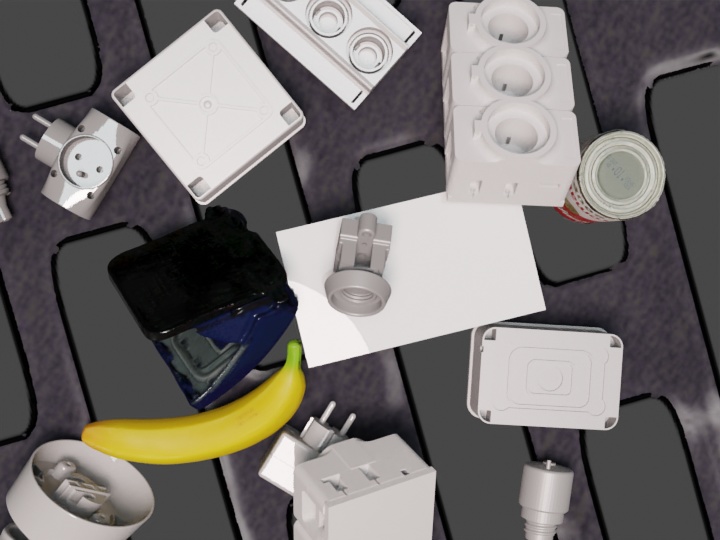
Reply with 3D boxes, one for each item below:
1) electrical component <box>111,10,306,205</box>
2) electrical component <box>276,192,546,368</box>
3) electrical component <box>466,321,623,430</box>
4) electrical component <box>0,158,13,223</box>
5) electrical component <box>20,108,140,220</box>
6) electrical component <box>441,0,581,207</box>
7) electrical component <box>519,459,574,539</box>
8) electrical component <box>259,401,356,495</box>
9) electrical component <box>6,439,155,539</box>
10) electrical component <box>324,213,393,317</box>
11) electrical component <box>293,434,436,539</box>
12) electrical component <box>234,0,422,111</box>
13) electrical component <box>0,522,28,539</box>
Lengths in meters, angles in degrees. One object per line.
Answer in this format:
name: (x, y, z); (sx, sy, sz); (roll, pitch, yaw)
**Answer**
electrical component: (-0.116, -0.125, 0.834); (0.109, 0.056, 0.108); (-39, 93, -2)
electrical component: (0.038, 0.000, 0.844); (0.186, 0.060, 0.105); (-13, 92, -3)
electrical component: (0.145, 0.083, 0.853); (0.113, 0.057, 0.078); (4, 91, -3)
electrical component: (-0.289, -0.066, 0.837); (0.035, 0.035, 0.061); (-25, 94, -2)
electrical component: (-0.225, -0.092, 0.835); (0.079, 0.044, 0.077); (31, 89, -3)
electrical component: (0.111, -0.129, 0.810); (0.089, 0.061, 0.150); (2, 60, -3)
electrical component: (0.147, 0.189, 0.864); (0.040, 0.040, 0.078); (8, 91, -3)
electrical component: (-0.032, 0.141, 0.849); (0.066, 0.047, 0.076); (32, 89, -3)
electrical component: (-0.214, 0.175, 0.817); (0.099, 0.099, 0.064); (40, 95, -3)
electrical component: (0.000, 0.000, 0.776); (0.048, 0.066, 0.055); (9, 57, -3)
electrical component: (0.000, 0.207, 0.810); (0.089, 0.062, 0.150); (-13, 120, -26)
electrical component: (-0.025, -0.192, 0.834); (0.121, 0.063, 0.078); (41, 89, -3)
electrical component: (-0.255, 0.231, 0.815); (0.054, 0.095, 0.059); (25, 90, -3)
